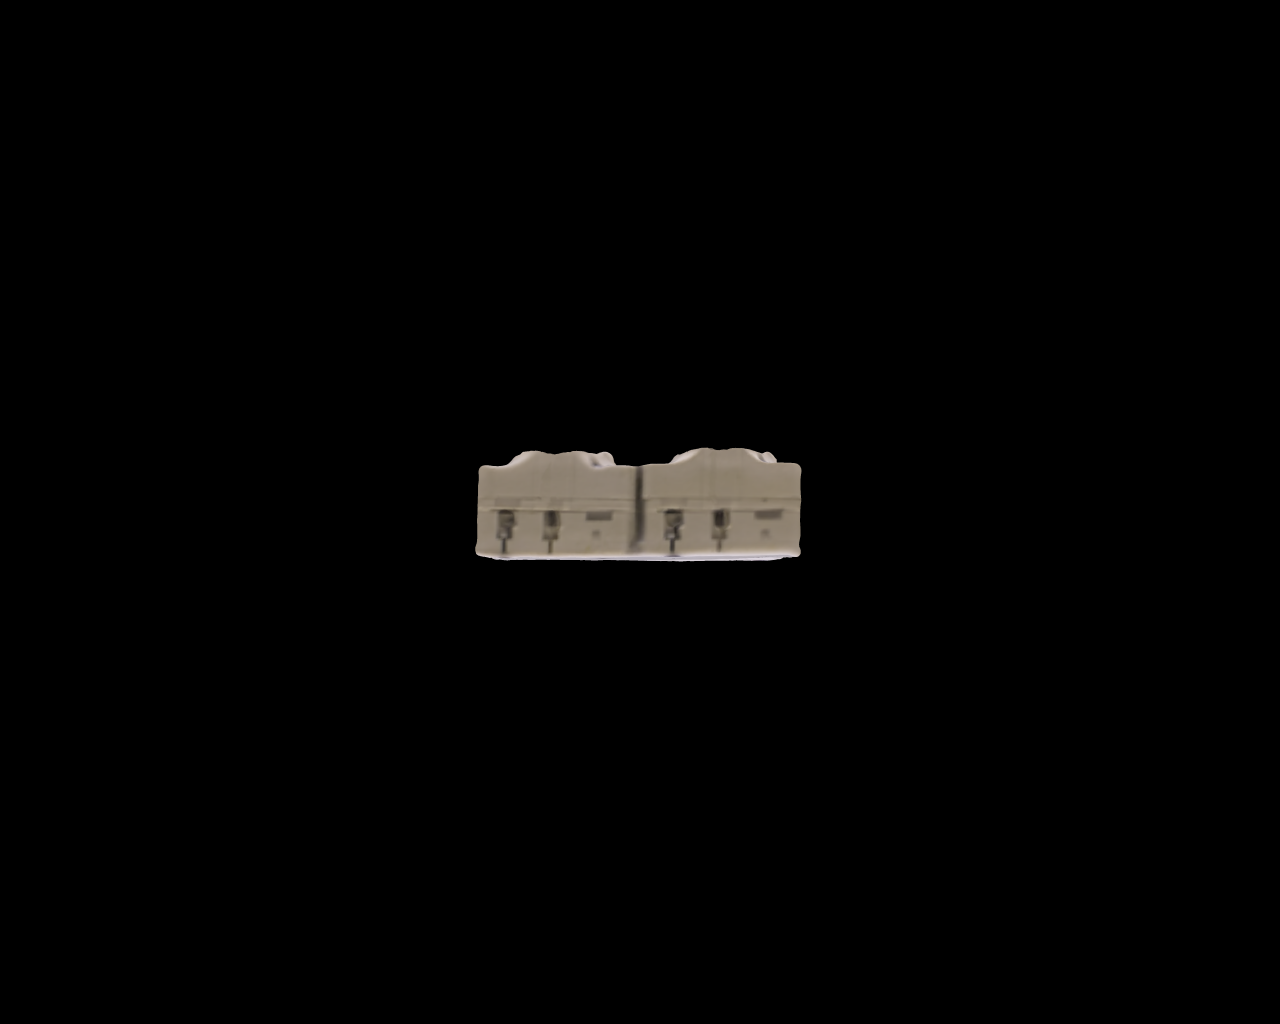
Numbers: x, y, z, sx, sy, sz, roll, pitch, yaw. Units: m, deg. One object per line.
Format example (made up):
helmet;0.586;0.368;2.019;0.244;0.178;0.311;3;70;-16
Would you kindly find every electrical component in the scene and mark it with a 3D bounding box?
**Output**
electrical component;0.001;-0.003;0.650;0.186;0.060;0.105;0;-3;2
